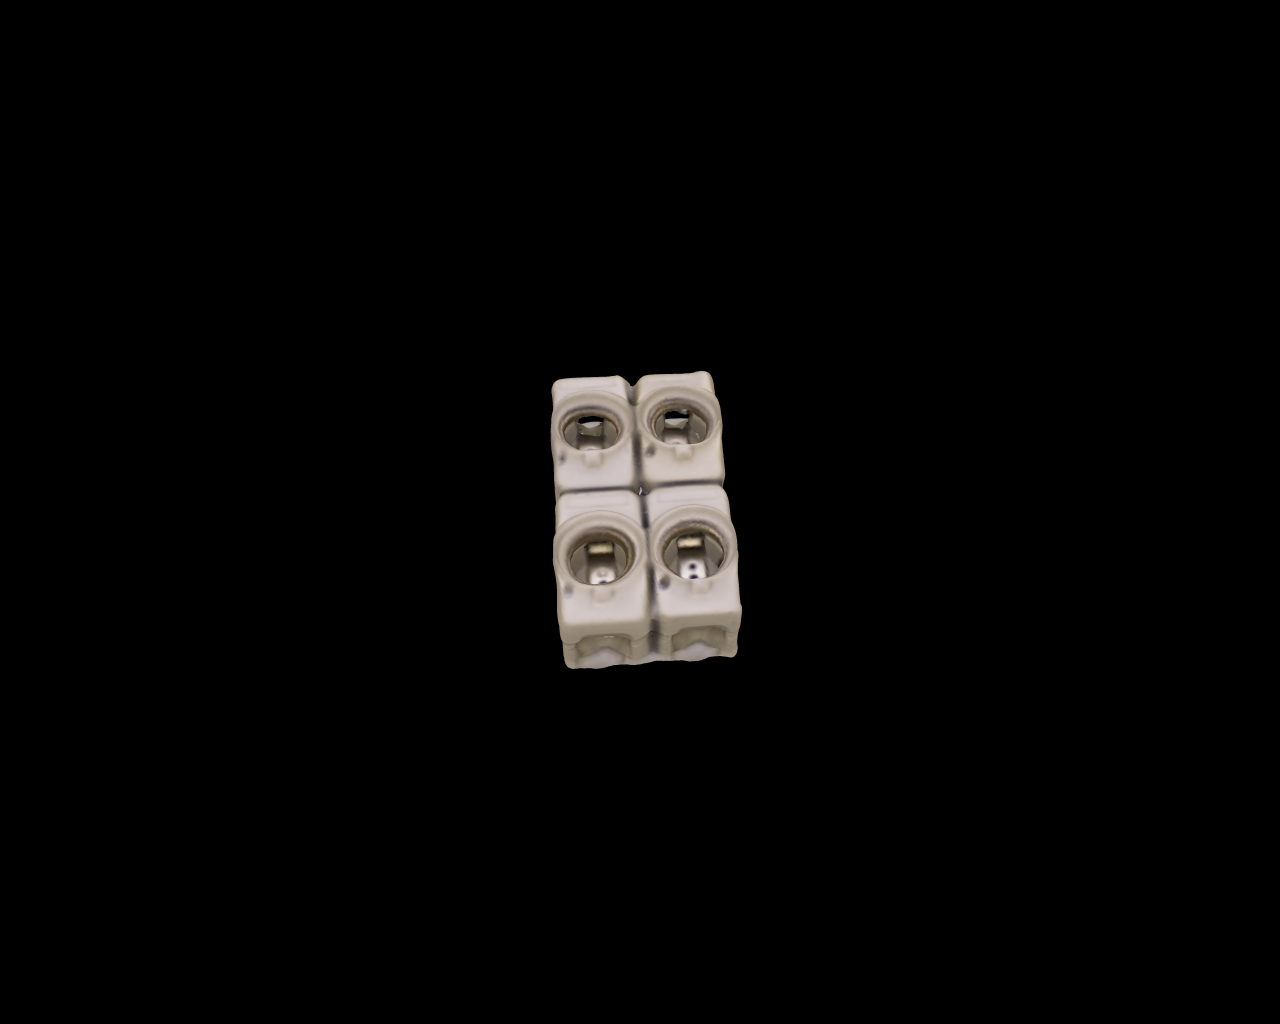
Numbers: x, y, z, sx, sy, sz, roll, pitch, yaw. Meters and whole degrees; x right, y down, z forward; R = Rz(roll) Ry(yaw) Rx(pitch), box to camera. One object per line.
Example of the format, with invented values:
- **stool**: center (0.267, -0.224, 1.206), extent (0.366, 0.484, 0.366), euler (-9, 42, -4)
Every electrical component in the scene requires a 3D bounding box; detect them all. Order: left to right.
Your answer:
- **electrical component**: center (0.001, -0.003, 0.650), extent (0.105, 0.186, 0.060), euler (-3, -36, -2)
